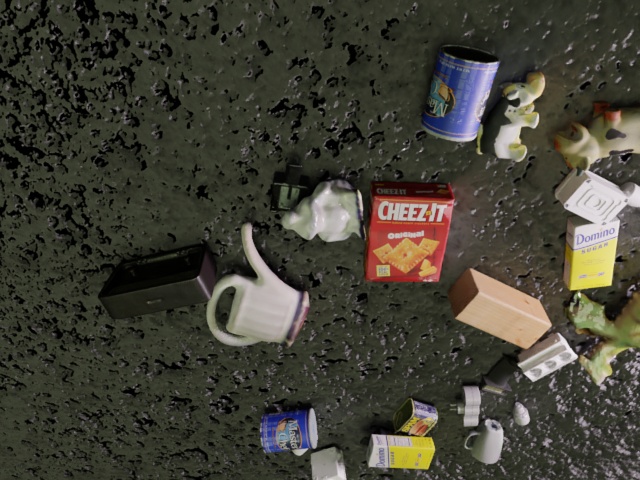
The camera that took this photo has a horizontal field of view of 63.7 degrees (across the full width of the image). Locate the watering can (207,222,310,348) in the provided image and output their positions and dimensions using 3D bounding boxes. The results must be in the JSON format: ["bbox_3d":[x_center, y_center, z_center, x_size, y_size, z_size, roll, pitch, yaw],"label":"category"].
[{"bbox_3d":[-0.127,0.125,1.152,0.224,0.106,0.340,16,122,-12],"label":"watering can"}]

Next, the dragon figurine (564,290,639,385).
[{"bbox_3d":[0.701,0.168,1.193,0.243,0.124,0.403,2,115,9],"label":"dragon figurine"}]

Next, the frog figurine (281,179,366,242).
[{"bbox_3d":[0.003,-0.051,1.023,0.159,0.125,0.134,-9,142,-1],"label":"frog figurine"}]
